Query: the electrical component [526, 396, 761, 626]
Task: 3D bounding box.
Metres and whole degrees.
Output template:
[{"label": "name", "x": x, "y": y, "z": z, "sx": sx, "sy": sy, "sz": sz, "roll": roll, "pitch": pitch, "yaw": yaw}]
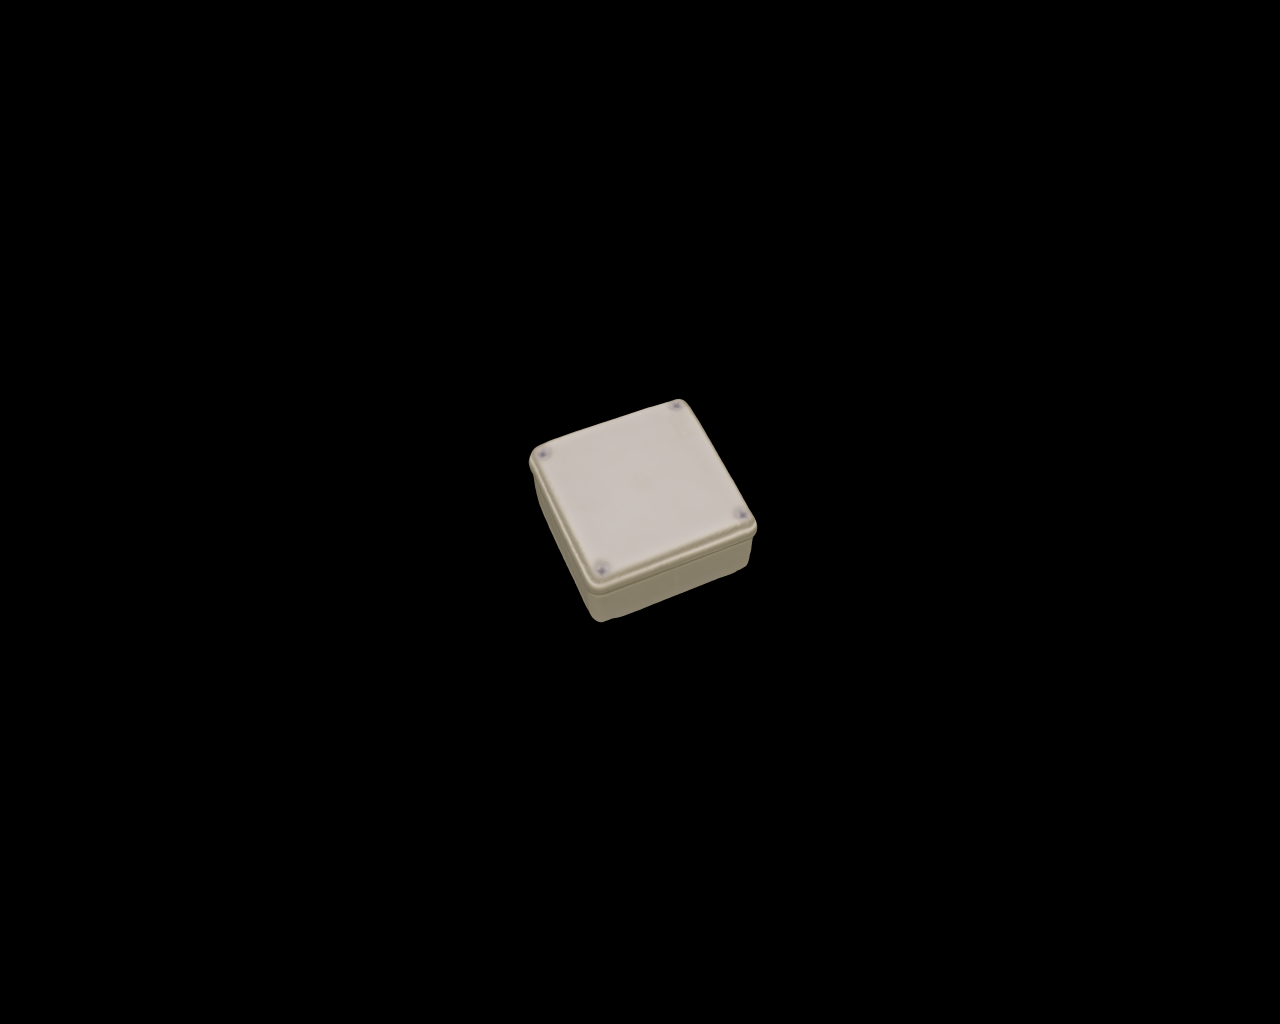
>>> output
[{"label": "electrical component", "x": 0.001, "y": -0.003, "z": 0.650, "sx": 0.109, "sy": 0.109, "sz": 0.056, "roll": -20, "pitch": -31, "yaw": -13}]
